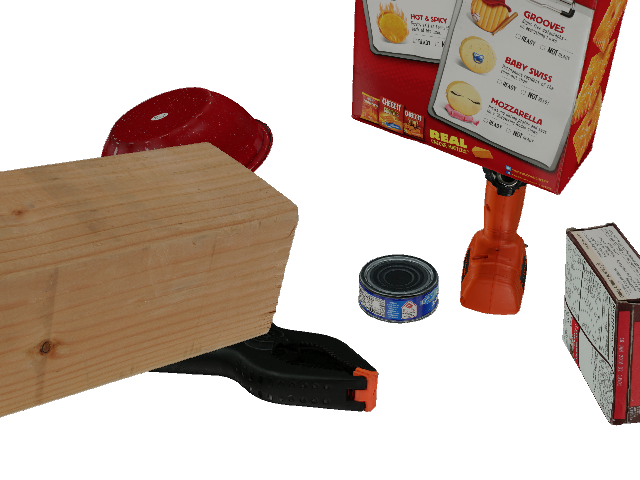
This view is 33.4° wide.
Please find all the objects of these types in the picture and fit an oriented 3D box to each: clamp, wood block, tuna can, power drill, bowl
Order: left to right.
[{"bbox_3d":[-0.122,0.016,0.569,0.205,0.091,0.090,-14,39,-43],"label":"wood block"},{"bbox_3d":[-0.125,-0.083,0.900,0.162,0.055,0.162,-16,31,10],"label":"bowl"},{"bbox_3d":[-0.042,0.086,0.836,0.210,0.036,0.164,11,20,27],"label":"clamp"},{"bbox_3d":[0.083,0.050,1.132,0.086,0.034,0.086,-1,31,1],"label":"tuna can"},{"bbox_3d":[0.155,-0.034,0.896,0.057,0.188,0.184,10,31,10],"label":"power drill"}]

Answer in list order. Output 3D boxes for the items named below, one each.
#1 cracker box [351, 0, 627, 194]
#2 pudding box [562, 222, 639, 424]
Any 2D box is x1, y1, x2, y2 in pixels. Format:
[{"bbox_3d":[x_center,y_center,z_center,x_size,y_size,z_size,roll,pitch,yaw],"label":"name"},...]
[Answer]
[{"bbox_3d":[0.108,-0.153,0.688,0.164,0.214,0.072,23,48,23],"label":"cracker box"},{"bbox_3d":[0.190,0.051,0.692,0.039,0.090,0.113,-5,25,-4],"label":"pudding box"}]
